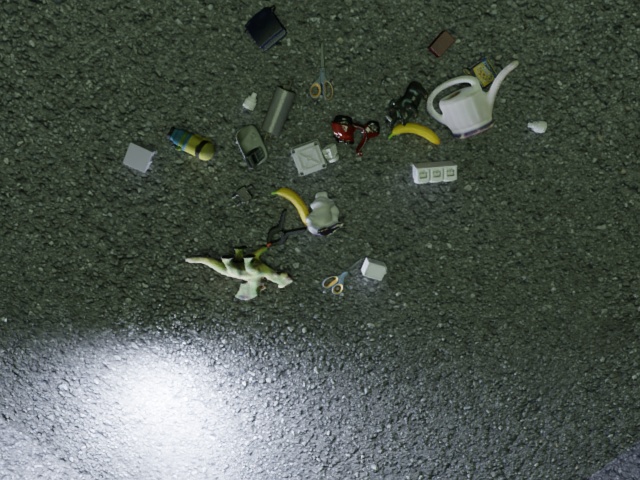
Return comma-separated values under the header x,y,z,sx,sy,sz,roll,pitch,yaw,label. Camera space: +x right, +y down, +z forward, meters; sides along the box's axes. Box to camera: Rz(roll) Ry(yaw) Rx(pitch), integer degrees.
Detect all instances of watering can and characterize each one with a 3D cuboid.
x,y,z,sx,sy,sz,roll,pitch,yaw,label
0.548,-0.480,1.807,0.345,0.221,0.106,-13,28,35,watering can

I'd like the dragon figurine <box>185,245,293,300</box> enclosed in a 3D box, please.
x,y,z,sx,sy,sz,roll,pitch,yaw,label
-0.313,0.146,2.061,0.410,0.238,0.124,-4,27,3,dragon figurine

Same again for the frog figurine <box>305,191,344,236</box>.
x,y,z,sx,sy,sz,roll,pitch,yaw,label
0.006,-0.100,1.987,0.138,0.161,0.121,-22,-18,-5,frog figurine
